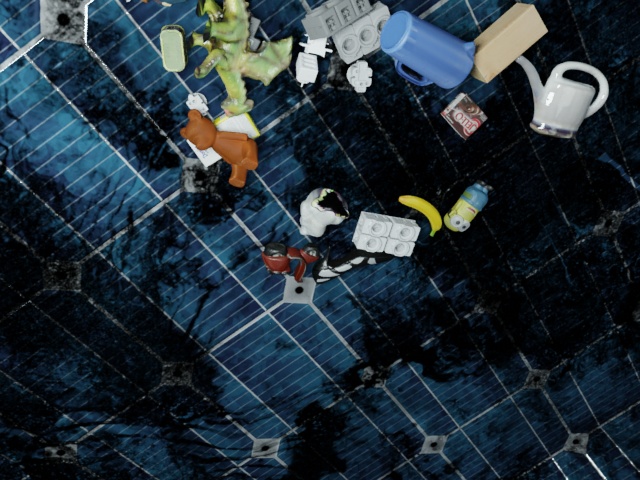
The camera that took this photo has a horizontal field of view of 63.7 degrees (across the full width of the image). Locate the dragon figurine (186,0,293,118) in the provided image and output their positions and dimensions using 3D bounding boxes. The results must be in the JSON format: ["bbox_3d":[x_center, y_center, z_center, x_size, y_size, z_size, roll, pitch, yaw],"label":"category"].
[{"bbox_3d":[-0.176,-0.485,1.243,0.242,0.124,0.404,9,118,-35],"label":"dragon figurine"}]

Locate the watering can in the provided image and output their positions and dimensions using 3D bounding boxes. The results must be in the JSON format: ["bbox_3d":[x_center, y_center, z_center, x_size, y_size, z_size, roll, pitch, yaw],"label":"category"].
[{"bbox_3d":[0.683,-0.416,1.509,0.347,0.106,0.220,7,115,-16],"label":"watering can"}]

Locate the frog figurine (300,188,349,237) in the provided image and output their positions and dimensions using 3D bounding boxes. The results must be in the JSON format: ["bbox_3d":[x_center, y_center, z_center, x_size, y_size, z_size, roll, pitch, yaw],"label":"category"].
[{"bbox_3d":[0.005,-0.077,1.536,0.137,0.125,0.156,3,152,-24],"label":"frog figurine"}]
